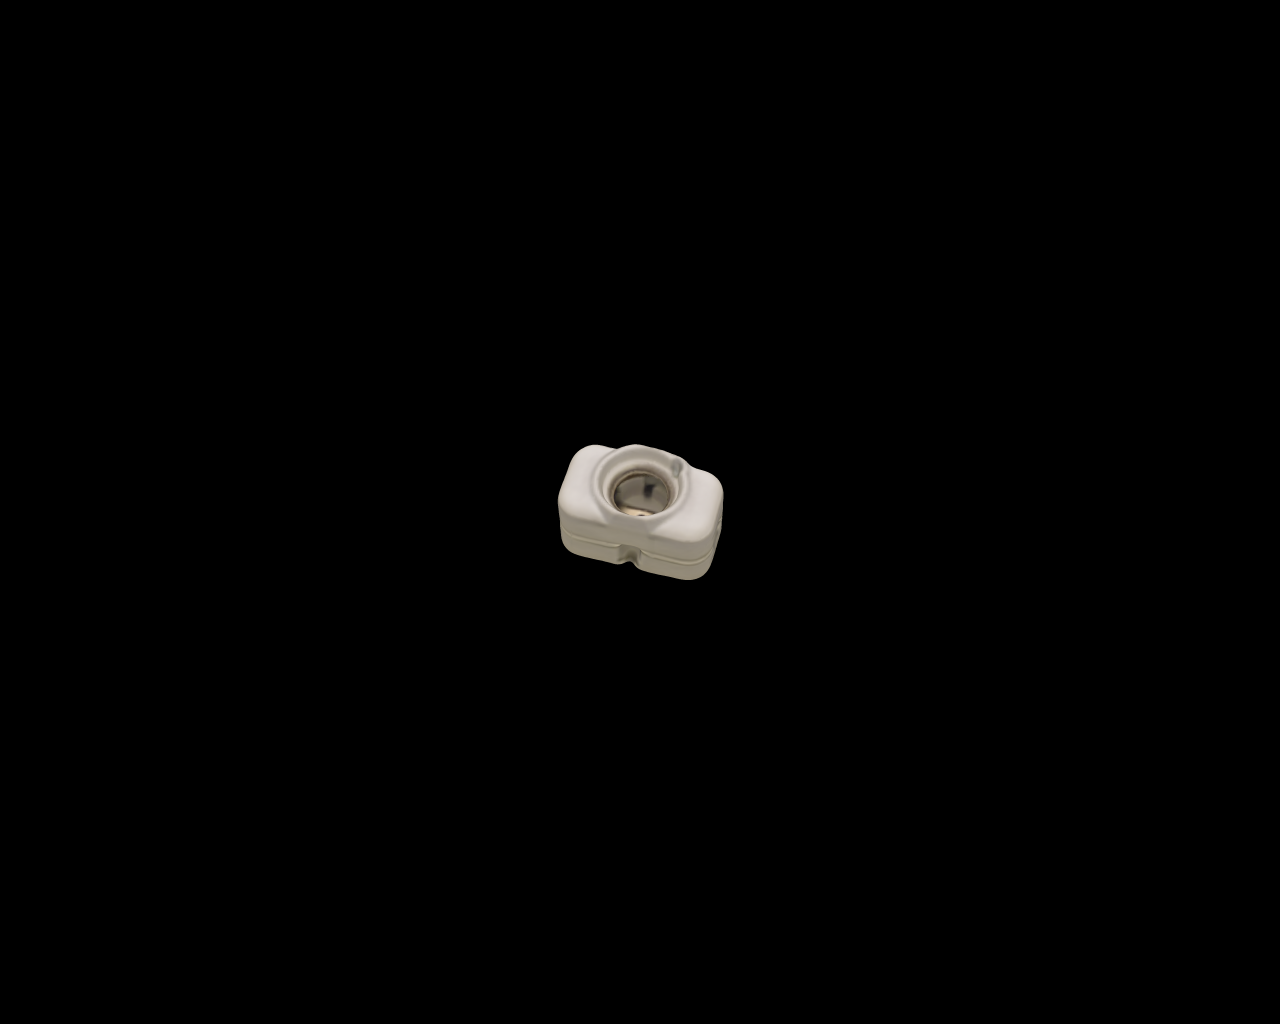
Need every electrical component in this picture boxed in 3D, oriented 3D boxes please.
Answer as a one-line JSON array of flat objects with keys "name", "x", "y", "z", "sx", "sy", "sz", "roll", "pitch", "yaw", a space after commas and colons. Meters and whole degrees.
[{"name": "electrical component", "x": 0.001, "y": -0.003, "z": 0.650, "sx": 0.095, "sy": 0.054, "sz": 0.059, "roll": 14, "pitch": -32, "yaw": 9}]
